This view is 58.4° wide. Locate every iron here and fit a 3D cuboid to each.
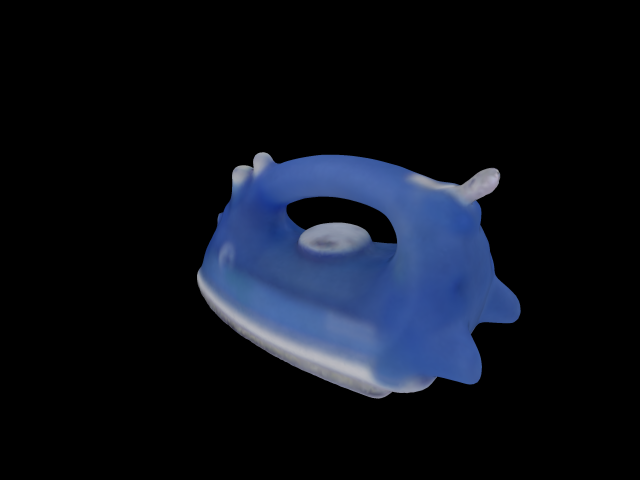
[{"bbox_3d":[0.004,0.001,0.400,0.257,0.141,0.119,14,27,29],"label":"iron"}]
